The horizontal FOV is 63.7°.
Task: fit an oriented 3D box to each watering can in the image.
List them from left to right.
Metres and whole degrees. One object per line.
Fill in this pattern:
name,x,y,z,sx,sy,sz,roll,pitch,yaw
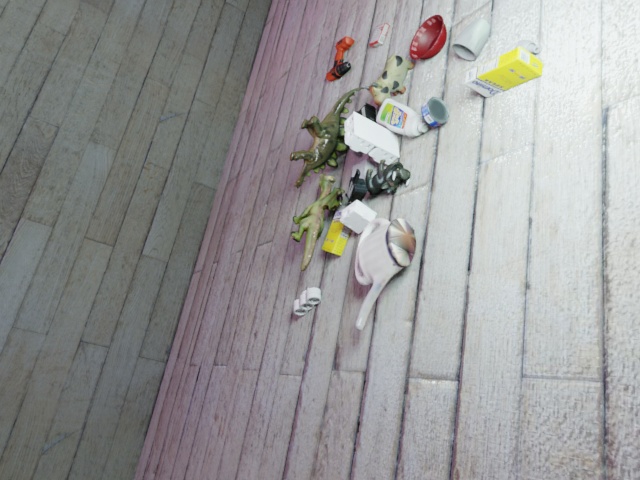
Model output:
watering can,0.176,0.076,1.480,0.103,0.356,0.221,24,-37,-27

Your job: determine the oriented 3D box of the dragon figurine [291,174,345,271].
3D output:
dragon figurine,0.006,-0.094,1.867,0.121,0.421,0.238,24,-53,-21
